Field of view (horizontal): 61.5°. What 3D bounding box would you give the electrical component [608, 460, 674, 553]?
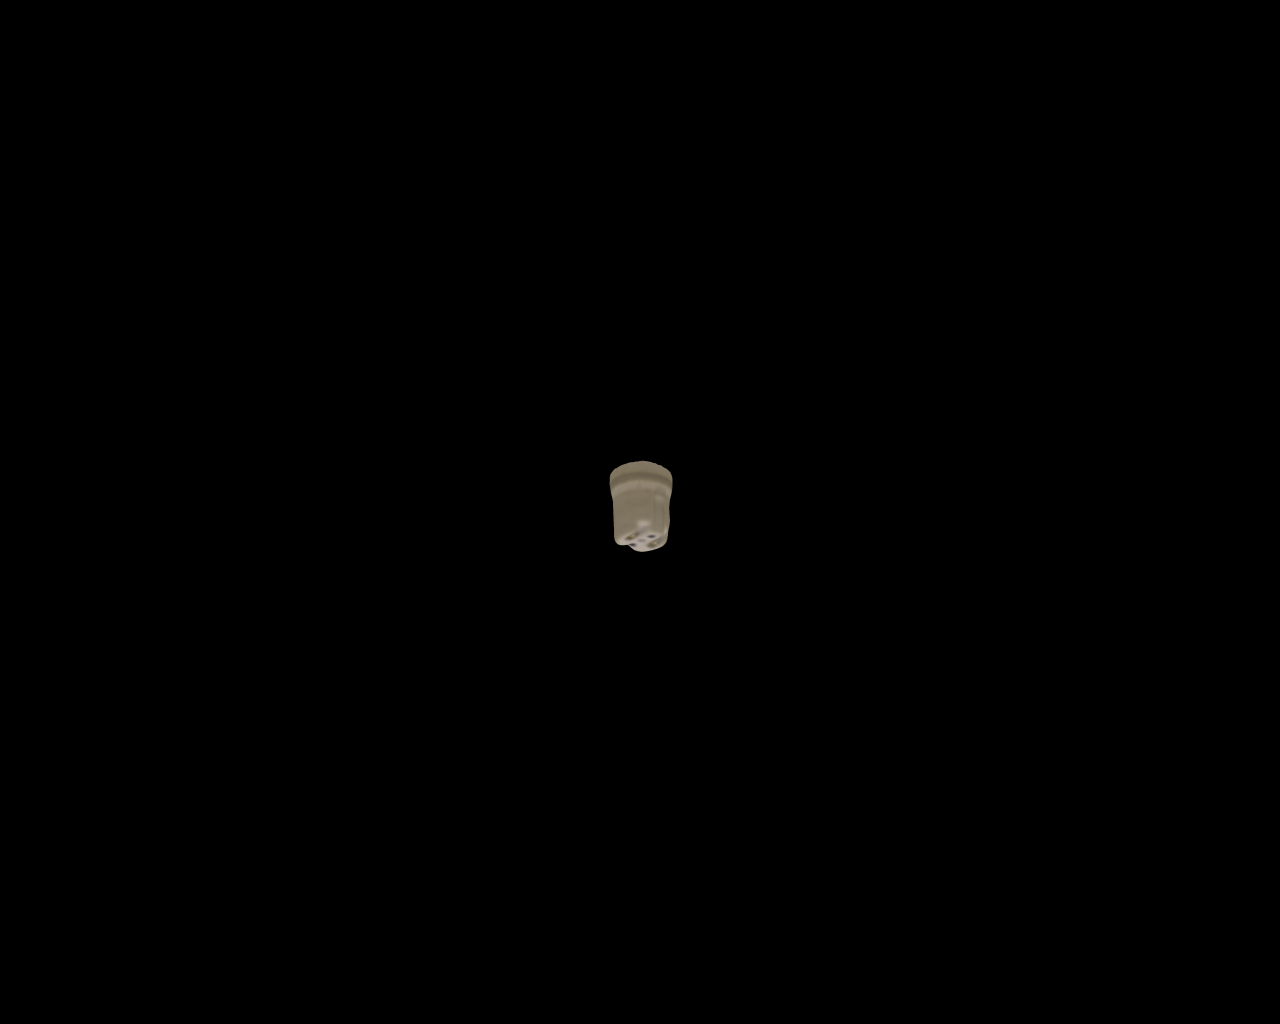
[{"bbox_3d":[0.001,-0.003,0.650,0.040,0.046,0.040,0,-23,0],"label":"electrical component"}]
